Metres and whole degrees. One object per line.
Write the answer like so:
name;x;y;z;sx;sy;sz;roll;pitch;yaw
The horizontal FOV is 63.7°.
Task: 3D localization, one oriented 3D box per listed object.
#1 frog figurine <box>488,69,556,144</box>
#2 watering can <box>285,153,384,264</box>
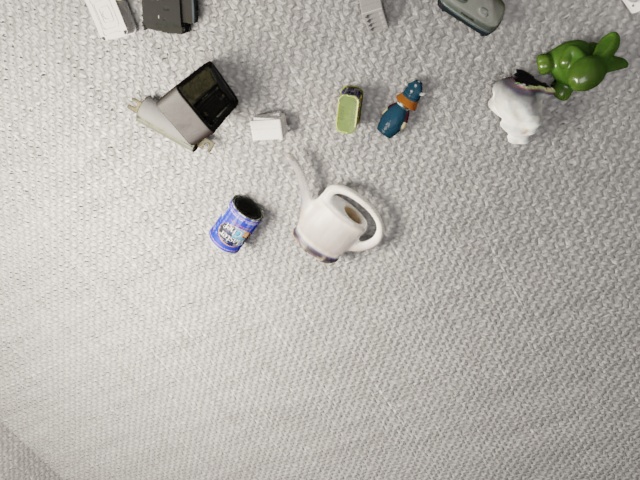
frog figurine;0.452;-0.296;1.193;0.139;0.124;0.156;35;134;28
watering can;0.004;-0.070;1.388;0.346;0.106;0.221;35;117;-10
